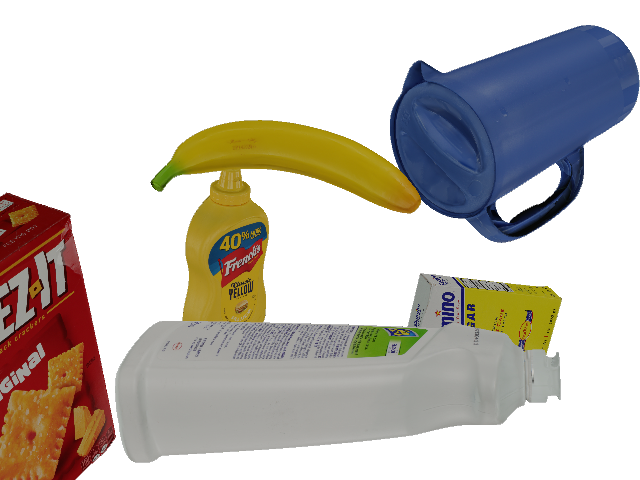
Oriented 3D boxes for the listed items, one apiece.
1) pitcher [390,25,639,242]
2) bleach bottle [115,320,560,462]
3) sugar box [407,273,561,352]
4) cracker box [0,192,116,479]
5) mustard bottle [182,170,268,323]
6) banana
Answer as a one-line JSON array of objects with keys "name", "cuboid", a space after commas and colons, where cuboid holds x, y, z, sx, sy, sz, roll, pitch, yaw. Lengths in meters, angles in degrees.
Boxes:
[{"name": "pitcher", "cuboid": [0.199, -0.115, 1.030, 0.242, 0.149, 0.145, -27, 45, -32]}, {"name": "bleach bottle", "cuboid": [0.014, 0.085, 0.633, 0.251, 0.068, 0.102, -2, 18, 10]}, {"name": "sugar box", "cuboid": [0.199, 0.097, 1.304, 0.176, 0.093, 0.048, 5, 18, -19]}, {"name": "cracker box", "cuboid": [-0.229, 0.101, 0.741, 0.072, 0.214, 0.164, 15, 37, 26]}, {"name": "mustard bottle", "cuboid": [-0.096, 0.012, 1.107, 0.096, 0.192, 0.058, -20, 35, -39]}, {"name": "banana", "cuboid": [-0.023, -0.057, 0.797, 0.198, 0.069, 0.037, 4, -22, 2]}]
